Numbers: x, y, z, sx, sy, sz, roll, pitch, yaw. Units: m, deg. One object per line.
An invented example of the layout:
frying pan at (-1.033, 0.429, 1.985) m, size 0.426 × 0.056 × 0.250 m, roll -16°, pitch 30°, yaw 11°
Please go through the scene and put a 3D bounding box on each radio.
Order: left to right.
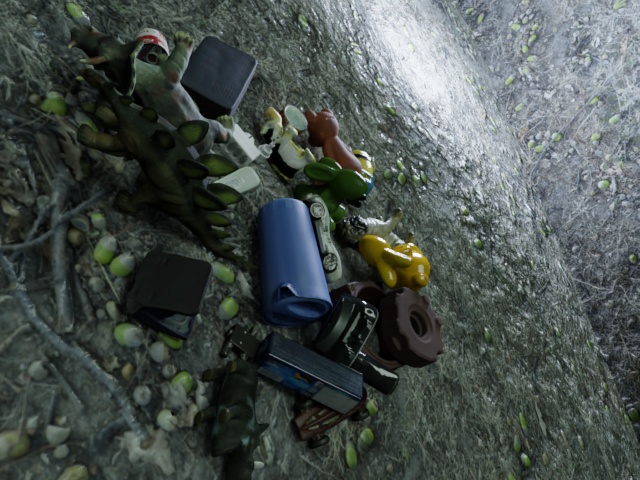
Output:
radio at (-0.227, -0.340, 1.156) m, size 0.131 × 0.073 × 0.230 m, roll 25°, pitch 42°, yaw -11°

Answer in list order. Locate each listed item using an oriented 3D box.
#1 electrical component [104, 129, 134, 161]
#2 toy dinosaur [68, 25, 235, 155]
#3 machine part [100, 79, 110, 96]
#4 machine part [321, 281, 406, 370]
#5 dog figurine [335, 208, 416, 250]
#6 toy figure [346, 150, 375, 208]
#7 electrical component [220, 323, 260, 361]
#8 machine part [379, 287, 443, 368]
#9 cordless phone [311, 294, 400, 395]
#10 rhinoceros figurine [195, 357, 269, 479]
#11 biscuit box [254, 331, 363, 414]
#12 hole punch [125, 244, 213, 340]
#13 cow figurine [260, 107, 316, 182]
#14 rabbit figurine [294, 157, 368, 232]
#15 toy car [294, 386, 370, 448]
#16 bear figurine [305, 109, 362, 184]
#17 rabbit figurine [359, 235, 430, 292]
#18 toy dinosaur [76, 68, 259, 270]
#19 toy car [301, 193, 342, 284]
electrical component at (-0.352, -0.201, 0.958) m, size 0.078 × 0.045 × 0.102 m, roll 30°, pitch 45°, yaw -31°
toy dinosaur at (-0.265, -0.220, 0.971) m, size 0.404 × 0.131 × 0.192 m, roll 58°, pitch 45°, yaw -40°
machine part at (-0.354, -0.288, 1.026) m, size 0.139 × 0.039 × 0.084 m, roll 8°, pitch 54°, yaw -45°
machine part at (0.105, 0.194, 1.180) m, size 0.201 × 0.087 × 0.201 m, roll 5°, pitch 61°, yaw -50°
dog figurine at (0.133, 0.014, 1.348) m, size 0.190 × 0.121 × 0.172 m, roll -18°, pitch 76°, yaw -39°
toy figure at (0.102, -0.171, 1.442) m, size 0.089 × 0.082 × 0.180 m, roll 42°, pitch 41°, yaw -24°
electrical component at (-0.140, 0.180, 0.954) m, size 0.063 × 0.021 × 0.094 m, roll 44°, pitch 39°, yaw -18°
machine part at (0.202, 0.190, 1.178) m, size 0.179 × 0.056 × 0.179 m, roll 27°, pitch 47°, yaw -34°
cordless phone at (0.089, 0.204, 1.045) m, size 0.184 × 0.088 × 0.146 m, roll 31°, pitch 82°, yaw 4°
rhinoceros figurine at (-0.134, 0.283, 0.853) m, size 0.112 × 0.073 × 0.190 m, roll 36°, pitch 39°, yaw -44°
biscuit box at (-0.020, 0.241, 0.975) m, size 0.202 × 0.059 × 0.063 m, roll 30°, pitch 32°, yaw -14°
hole punch at (-0.241, 0.088, 0.863) m, size 0.116 × 0.092 × 0.142 m, roll 15°, pitch 50°, yaw -5°
cow figurine at (-0.092, -0.223, 1.253) m, size 0.167 × 0.098 × 0.068 m, roll 52°, pitch 4°, yaw 0°
rabbit figurine at (0.032, -0.115, 1.242) m, size 0.159 × 0.170 × 0.121 m, roll 58°, pitch 36°, yaw -2°
toy car at (0.028, 0.323, 1.026) m, size 0.202 × 0.053 × 0.089 m, roll -8°, pitch 74°, yaw -53°
bear figurine at (0.014, -0.221, 1.339) m, size 0.196 × 0.132 × 0.120 m, roll 55°, pitch 36°, yaw 3°
rabbit figurine at (0.164, 0.056, 1.262) m, size 0.173 × 0.122 × 0.162 m, roll 35°, pitch 14°, yaw -12°
toy dinosaur at (-0.237, -0.091, 0.888) m, size 0.470 × 0.199 × 0.105 m, roll 67°, pitch 32°, yaw -51°
toy car at (-0.002, -0.004, 1.174) m, size 0.056 × 0.073 × 0.201 m, roll -12°, pitch 87°, yaw -30°
